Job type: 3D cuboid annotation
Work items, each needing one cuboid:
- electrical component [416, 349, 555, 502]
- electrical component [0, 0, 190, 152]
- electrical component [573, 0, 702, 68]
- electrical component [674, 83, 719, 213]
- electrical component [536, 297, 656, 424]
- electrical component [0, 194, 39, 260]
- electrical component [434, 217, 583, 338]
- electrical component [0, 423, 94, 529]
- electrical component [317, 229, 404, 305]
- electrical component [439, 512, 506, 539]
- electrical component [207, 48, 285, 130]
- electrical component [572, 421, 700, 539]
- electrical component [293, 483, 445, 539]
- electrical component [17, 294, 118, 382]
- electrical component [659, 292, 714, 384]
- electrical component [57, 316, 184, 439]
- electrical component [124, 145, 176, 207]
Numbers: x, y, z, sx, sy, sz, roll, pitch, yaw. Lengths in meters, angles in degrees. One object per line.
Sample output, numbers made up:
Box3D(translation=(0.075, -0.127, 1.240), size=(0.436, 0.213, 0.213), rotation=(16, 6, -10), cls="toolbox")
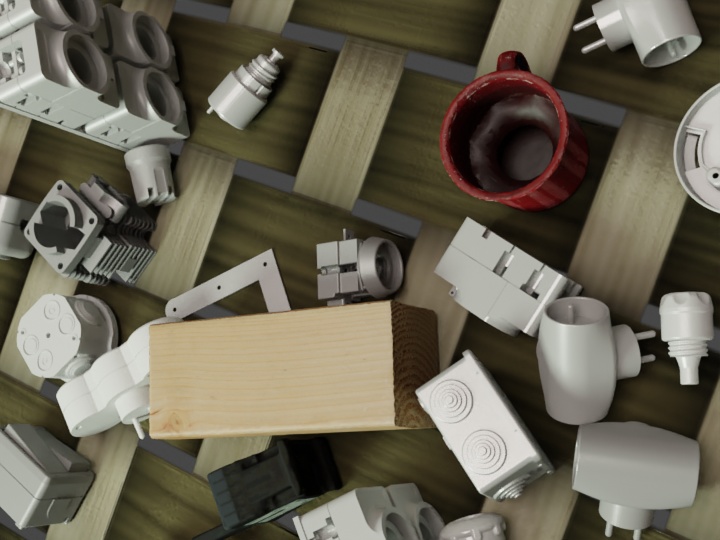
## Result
Box3D(translation=(0.087, 0.111, 0.747), size=(0.048, 0.100, 0.099), rotation=(-35, 68, 5), cls="electrical component")
Box3D(translation=(-0.222, -0.172, 0.899), size=(0.060, 0.186, 0.105), rotation=(-20, 74, 23), cls="electrical component")
Box3D(translation=(0.192, -0.181, 0.767), size=(0.079, 0.044, 0.077), rotation=(-23, 73, 22), cls="electrical component")
Box3D(translation=(0.259, -0.079, 0.706), size=(0.099, 0.064, 0.099), rotation=(-5, 80, 27), cls="electrical component")
Box3D(translation=(0.166, 0.058, 0.737), size=(0.079, 0.044, 0.077), rotation=(-10, 115, -9), cls="electrical component")
Box3D(translation=(-0.354, -0.045, 1.022), size=(0.095, 0.054, 0.059), rotation=(15, 89, 28), cls="electrical component")
Box3D(translation=(0.105, 0.011, 0.779), size=(0.089, 0.050, 0.055), rotation=(35, 97, 27), cls="electrical component")
Box3D(translation=(-0.293, 0.175, 0.952), size=(0.096, 0.062, 0.061), rotation=(34, 98, 27), cls="electrical component")
Box3D(translation=(0.000, 0.000, 0.839), size=(0.055, 0.048, 0.066), rotation=(-8, 78, 33), cls="electrical component")
Box3D(translation=(0.086, 0.206, 0.764), size=(0.048, 0.048, 0.062), rotation=(-19, 81, 24), cls="electrical component")
Box3D(translation=(-0.094, -0.155, 0.913), size=(0.078, 0.040, 0.040), rotation=(-47, 65, 13), cls="electrical component")
Box3D(translation=(0.181, 0.146, 0.720), size=(0.077, 0.044, 0.079), rotation=(7, 111, 9), cls="electrical component")
Box3D(translation=(0.036, 0.245, 0.747), size=(0.060, 0.105, 0.186), rotation=(-30, 70, 20), cls="electrical component")
Box3D(translation=(-0.261, 0.060, 0.959), size=(0.080, 0.051, 0.080), rotation=(-4, 80, 27), cls="electrical component")
Box3D(translation=(0.221, 0.046, 0.724), size=(0.035, 0.035, 0.061), rotation=(-4, 83, 27), cls="electrical component")
Box3D(translation=(-0.192, 0.106, 0.916), size=(0.138, 0.052, 0.073), rotation=(-35, 68, 18), cls="electrical component")
Box3D(translation=(-0.184, -0.083, 0.949), size=(0.040, 0.040, 0.046), rotation=(-17, 80, 24), cls="electrical component")
